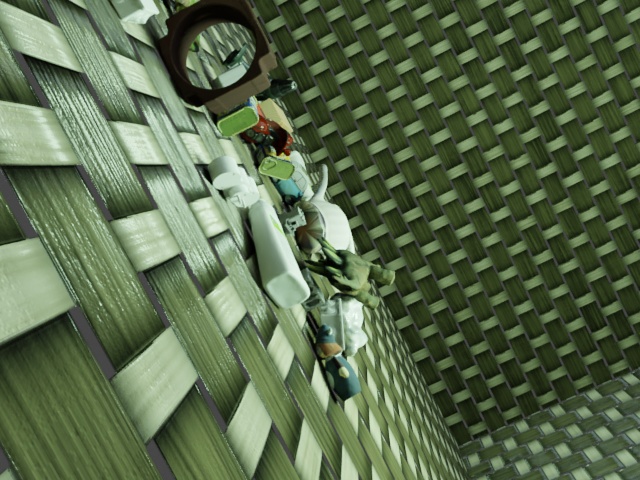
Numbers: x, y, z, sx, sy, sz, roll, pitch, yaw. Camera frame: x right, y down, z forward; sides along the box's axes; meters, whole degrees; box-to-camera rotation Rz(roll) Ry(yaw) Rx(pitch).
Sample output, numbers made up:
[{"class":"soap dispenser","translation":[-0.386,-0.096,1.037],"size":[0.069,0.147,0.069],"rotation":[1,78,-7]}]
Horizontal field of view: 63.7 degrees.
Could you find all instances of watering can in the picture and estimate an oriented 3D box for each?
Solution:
[{"class":"watering can","translation":[0.005,-0.076,1.517],"size":[0.103,0.352,0.224],"rotation":[-28,-18,31]}]

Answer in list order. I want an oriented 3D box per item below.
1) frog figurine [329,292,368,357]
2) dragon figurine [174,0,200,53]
[{"class":"frog figurine","translation":[0.070,0.221,1.351],"size":[0.123,0.161,0.136],"rotation":[11,-14,8]},{"class":"dragon figurine","translation":[-0.335,-0.572,1.236],"size":[0.122,0.238,0.419],"rotation":[-19,30,4]}]
